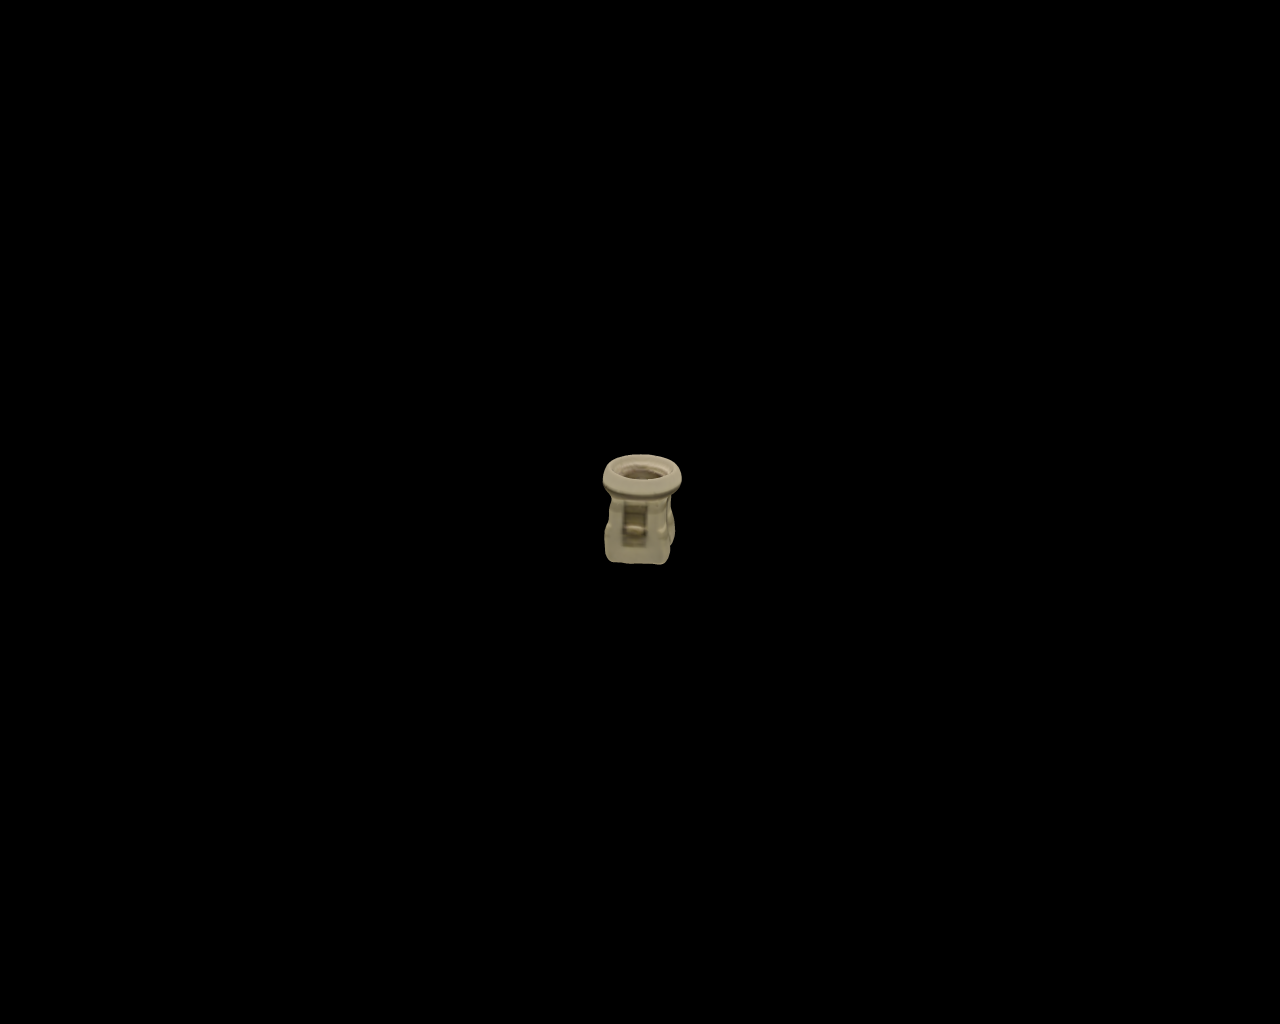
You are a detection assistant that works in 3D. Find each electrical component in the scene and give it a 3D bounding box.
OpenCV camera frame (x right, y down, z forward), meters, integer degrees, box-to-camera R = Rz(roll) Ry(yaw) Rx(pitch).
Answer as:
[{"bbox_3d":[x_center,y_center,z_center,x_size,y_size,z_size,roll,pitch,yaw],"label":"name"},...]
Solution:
[{"bbox_3d":[0.001,-0.003,0.650,0.048,0.055,0.066,3,22,7],"label":"electrical component"}]
